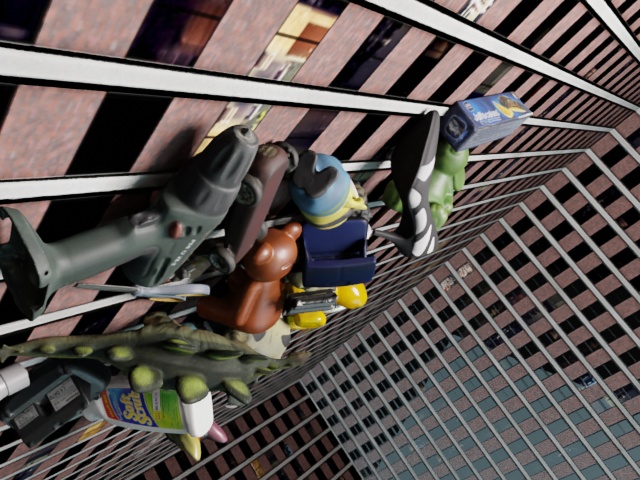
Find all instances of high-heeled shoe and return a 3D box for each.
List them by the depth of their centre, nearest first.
[{"bbox_3d":[0.177,-0.079,0.871,0.145,0.086,0.248,8,119,-29],"label":"high-heeled shoe"}]

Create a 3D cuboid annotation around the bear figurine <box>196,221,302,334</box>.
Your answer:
[{"bbox_3d":[-0.105,0.048,0.807,0.120,0.132,0.195,-45,153,-43],"label":"bear figurine"}]

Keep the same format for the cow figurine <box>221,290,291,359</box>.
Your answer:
[{"bbox_3d":[-0.114,0.147,0.975,0.127,0.086,0.194,-55,142,-14],"label":"cow figurine"}]

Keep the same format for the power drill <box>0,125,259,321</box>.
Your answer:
[{"bbox_3d":[-0.179,-0.016,0.499,0.207,0.086,0.232,-31,169,-45],"label":"power drill"}]

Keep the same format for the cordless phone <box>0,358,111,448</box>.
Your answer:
[{"bbox_3d":[-0.378,0.225,0.824,0.146,0.089,0.184,-36,176,1],"label":"cordless phone"}]

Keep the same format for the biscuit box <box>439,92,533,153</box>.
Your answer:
[{"bbox_3d":[0.286,-0.207,0.927,0.202,0.059,0.063,-22,161,-42],"label":"biscuit box"}]

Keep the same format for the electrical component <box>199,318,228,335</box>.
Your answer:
[{"bbox_3d":[-0.196,0.171,1.025,0.048,0.075,0.119,-29,161,-19],"label":"electrical component"}]

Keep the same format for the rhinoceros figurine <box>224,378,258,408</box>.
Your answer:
[{"bbox_3d":[-0.179,0.252,1.076,0.112,0.190,0.073,-15,120,-19],"label":"rhinoceros figurine"}]

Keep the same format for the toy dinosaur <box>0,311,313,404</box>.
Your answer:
[{"bbox_3d":[-0.210,0.164,0.760,0.471,0.105,0.199,8,176,-30],"label":"toy dinosaur"}]

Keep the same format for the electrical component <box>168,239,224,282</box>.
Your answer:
[{"bbox_3d":[-0.164,0.031,0.715,0.078,0.045,0.102,-43,163,21],"label":"electrical component"}]

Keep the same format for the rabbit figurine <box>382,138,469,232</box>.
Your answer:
[{"bbox_3d":[0.222,-0.111,0.990,0.170,0.121,0.159,-58,161,21],"label":"rabbit figurine"}]

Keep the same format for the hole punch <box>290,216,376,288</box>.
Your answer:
[{"bbox_3d":[0.025,0.036,0.814,0.142,0.092,0.115,-6,135,-5],"label":"hole punch"}]

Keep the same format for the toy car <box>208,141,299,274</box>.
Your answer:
[{"bbox_3d":[-0.086,-0.036,0.637,0.089,0.053,0.202,-54,177,-40],"label":"toy car"}]

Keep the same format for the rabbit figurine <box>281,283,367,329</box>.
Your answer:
[{"bbox_3d":[0.009,0.100,1.084,0.173,0.162,0.122,-2,159,-17],"label":"rabbit figurine"}]

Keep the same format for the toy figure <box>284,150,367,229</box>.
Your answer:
[{"bbox_3d":[0.000,-0.064,0.714,0.089,0.082,0.180,-26,171,9],"label":"toy figure"}]

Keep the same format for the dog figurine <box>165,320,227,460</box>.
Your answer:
[{"bbox_3d":[-0.243,0.282,0.986,0.191,0.219,0.108,-43,166,29],"label":"dog figurine"}]

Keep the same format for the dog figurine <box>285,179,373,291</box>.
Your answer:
[{"bbox_3d":[-0.002,-0.006,0.884,0.172,0.121,0.190,-37,153,-18],"label":"dog figurine"}]

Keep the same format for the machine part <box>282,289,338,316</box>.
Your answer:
[{"bbox_3d":[-0.024,0.099,0.855,0.084,0.039,0.139,-12,176,-20],"label":"machine part"}]
